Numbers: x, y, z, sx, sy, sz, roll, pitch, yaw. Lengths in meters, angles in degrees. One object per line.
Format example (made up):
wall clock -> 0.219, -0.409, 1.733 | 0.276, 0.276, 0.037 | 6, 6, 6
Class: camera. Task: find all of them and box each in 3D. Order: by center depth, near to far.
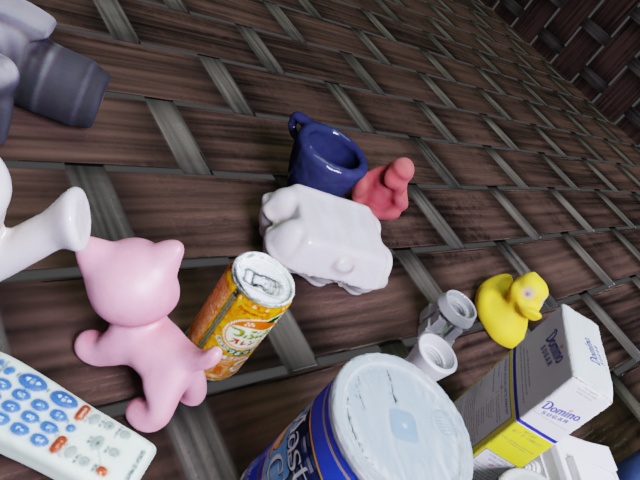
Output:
camera -> -0.271, -0.156, 0.527 | 0.137, 0.100, 0.143 | 21, 38, -22

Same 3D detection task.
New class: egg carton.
egg carton -> 0.006, 0.002, 0.615 | 0.151, 0.069, 0.107 | 15, 40, -29

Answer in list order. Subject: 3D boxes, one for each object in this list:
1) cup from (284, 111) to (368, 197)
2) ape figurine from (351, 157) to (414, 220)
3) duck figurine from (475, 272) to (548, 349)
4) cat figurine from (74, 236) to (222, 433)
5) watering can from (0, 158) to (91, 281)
cup -> -0.013, -0.085, 0.677 | 0.117, 0.095, 0.092 | 49, 36, 17
ape figurine -> 0.088, -0.071, 0.752 | 0.078, 0.092, 0.076 | 37, 35, 0
duck figurine -> 0.251, 0.075, 0.732 | 0.078, 0.086, 0.104 | 25, 36, -16
cat figurine -> -0.120, 0.053, 0.404 | 0.127, 0.117, 0.067 | 44, 35, 10
watering can -> -0.229, -0.027, 0.334 | 0.173, 0.194, 0.100 | 0, 49, -41
